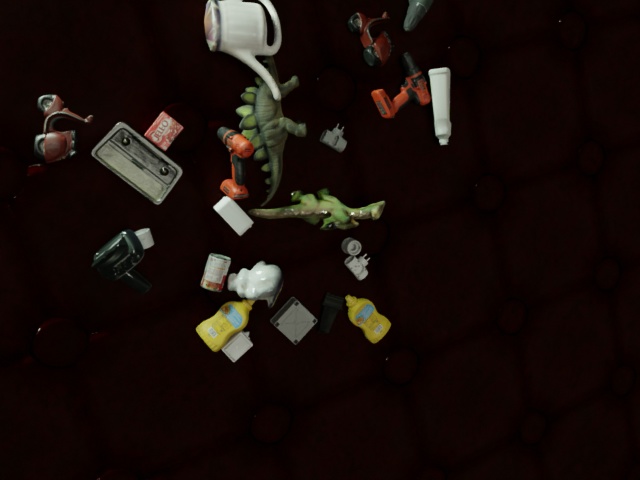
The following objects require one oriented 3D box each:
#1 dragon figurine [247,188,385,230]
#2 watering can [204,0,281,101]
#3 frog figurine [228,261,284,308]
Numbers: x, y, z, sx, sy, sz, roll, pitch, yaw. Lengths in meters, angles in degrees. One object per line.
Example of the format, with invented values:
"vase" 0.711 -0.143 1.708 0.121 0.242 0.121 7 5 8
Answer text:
"dragon figurine" 0.005 -0.079 1.566 0.412 0.245 0.121 -9 106 -21
"watering can" -0.215 -0.568 1.479 0.225 0.103 0.351 -2 78 -20
"frog figurine" -0.197 0.123 1.581 0.159 0.120 0.140 24 56 -12
